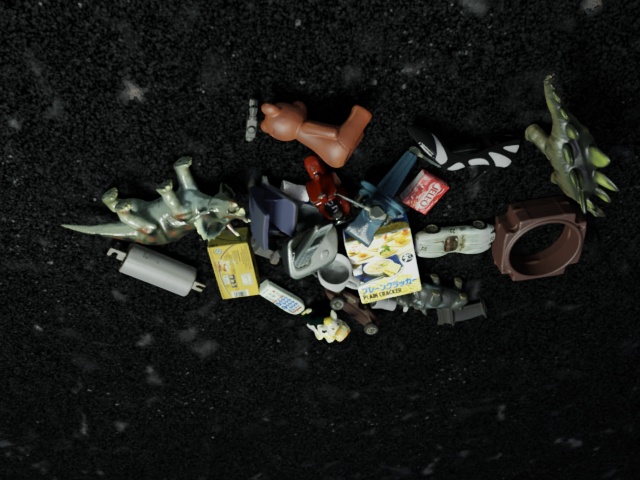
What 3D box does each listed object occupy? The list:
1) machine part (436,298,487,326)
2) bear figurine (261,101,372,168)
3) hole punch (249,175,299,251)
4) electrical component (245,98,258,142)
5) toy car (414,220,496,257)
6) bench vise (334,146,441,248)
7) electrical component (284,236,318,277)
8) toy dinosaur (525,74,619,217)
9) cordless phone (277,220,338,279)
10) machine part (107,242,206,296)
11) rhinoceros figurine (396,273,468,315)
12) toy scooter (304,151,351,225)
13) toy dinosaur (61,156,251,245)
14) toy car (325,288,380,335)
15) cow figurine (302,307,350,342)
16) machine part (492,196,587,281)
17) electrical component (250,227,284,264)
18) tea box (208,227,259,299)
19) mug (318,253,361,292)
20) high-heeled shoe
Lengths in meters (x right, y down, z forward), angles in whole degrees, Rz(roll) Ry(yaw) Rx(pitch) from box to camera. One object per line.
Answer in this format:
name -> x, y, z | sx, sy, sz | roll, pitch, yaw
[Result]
machine part -> 0.395, 0.198, 1.497 | 0.139, 0.039, 0.084 | -10, 123, 5
bear figurine -> -0.015, -0.232, 1.081 | 0.196, 0.132, 0.120 | 32, 161, 6
hole punch -> -0.119, -0.054, 1.183 | 0.092, 0.116, 0.142 | -35, 146, -33
electrical component -> -0.138, -0.234, 1.081 | 0.021, 0.063, 0.094 | 6, 129, -11
toy car -> 0.331, -0.001, 1.319 | 0.202, 0.056, 0.073 | -5, 129, -1
bench vise -> 0.141, -0.103, 1.152 | 0.129, 0.223, 0.240 | 36, 92, 11
electrical component -> -0.034, 0.042, 1.305 | 0.048, 0.075, 0.119 | -38, 118, 23
toy dinosaur -> 0.520, -0.181, 1.105 | 0.105, 0.199, 0.470 | -35, 126, 16
cordless phone -> -0.002, -0.003, 1.168 | 0.146, 0.089, 0.184 | -22, 162, -37
machine part -> -0.388, 0.071, 1.291 | 0.243, 0.079, 0.079 | 27, 121, -23
rhinoceros figurine -> 0.297, 0.149, 1.431 | 0.190, 0.073, 0.112 | 3, 139, -11
toy scooter -> 0.017, -0.096, 1.162 | 0.075, 0.135, 0.183 | -24, 128, 11
toy dinosaur -> -0.341, -0.050, 1.182 | 0.405, 0.131, 0.192 | -17, 128, 16
toy car -> 0.088, 0.172, 1.412 | 0.053, 0.089, 0.202 | -36, 122, 21
cow figurine -> 0.015, 0.213, 1.401 | 0.098, 0.167, 0.068 | 47, 70, -14
machine part -> 0.536, 0.001, 1.323 | 0.201, 0.087, 0.201 | -8, 127, 1
electrical component -> -0.119, 0.008, 1.258 | 0.078, 0.102, 0.045 | 28, 118, -36
tea box -> -0.207, 0.057, 1.303 | 0.098, 0.068, 0.169 | -6, 128, -2
mug -> 0.048, 0.089, 1.316 | 0.110, 0.081, 0.107 | 19, 162, 6
high-heeled shoe -> 0.312, -0.213, 1.138 | 0.248, 0.086, 0.145 | 29, 114, -28
